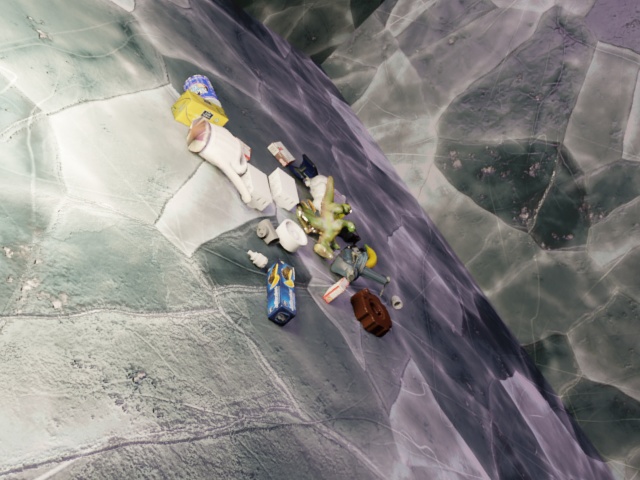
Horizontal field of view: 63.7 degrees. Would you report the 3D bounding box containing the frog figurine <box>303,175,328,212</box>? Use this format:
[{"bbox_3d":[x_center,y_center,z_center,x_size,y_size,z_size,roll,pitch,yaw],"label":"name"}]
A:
[{"bbox_3d":[0.010,-0.191,2.166,0.123,0.134,0.163,-21,49,-12],"label":"frog figurine"}]

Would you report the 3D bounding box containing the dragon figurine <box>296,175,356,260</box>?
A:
[{"bbox_3d":[0.006,-0.100,1.982,0.120,0.418,0.241,-34,-33,33],"label":"dragon figurine"}]

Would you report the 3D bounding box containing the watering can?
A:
[{"bbox_3d":[-0.323,-0.277,1.690,0.103,0.356,0.222,-41,-45,23],"label":"watering can"}]
